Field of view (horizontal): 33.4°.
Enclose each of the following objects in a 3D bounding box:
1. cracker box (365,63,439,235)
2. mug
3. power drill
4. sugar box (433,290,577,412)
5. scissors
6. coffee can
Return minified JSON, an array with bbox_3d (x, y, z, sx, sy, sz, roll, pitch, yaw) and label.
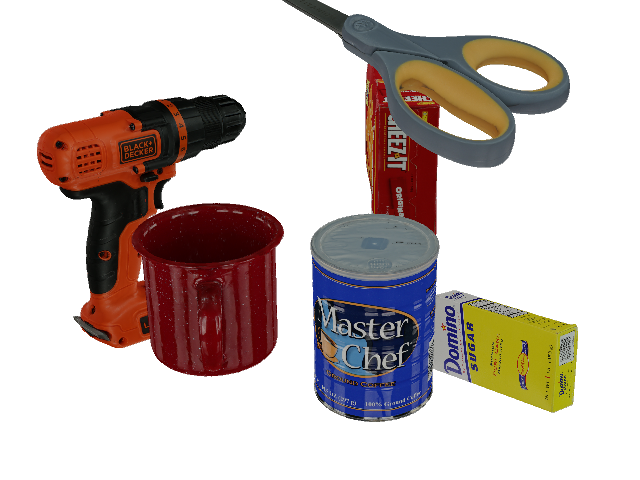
[{"bbox_3d":[0.087,-0.101,1.178,0.072,0.164,0.213,-1,23,1],"label":"cracker box"},{"bbox_3d":[-0.067,0.037,0.659,0.093,0.081,0.117,-4,25,-7],"label":"mug"},{"bbox_3d":[-0.135,-0.020,0.861,0.184,0.188,0.057,-18,26,-38],"label":"power drill"},{"bbox_3d":[0.202,0.121,1.196,0.048,0.093,0.177,-11,18,-43],"label":"sugar box"},{"bbox_3d":[0.041,-0.102,0.525,0.096,0.016,0.202,-19,47,-21],"label":"scissors"},{"bbox_3d":[0.044,0.062,0.881,0.103,0.140,0.103,-1,28,0],"label":"coffee can"}]
